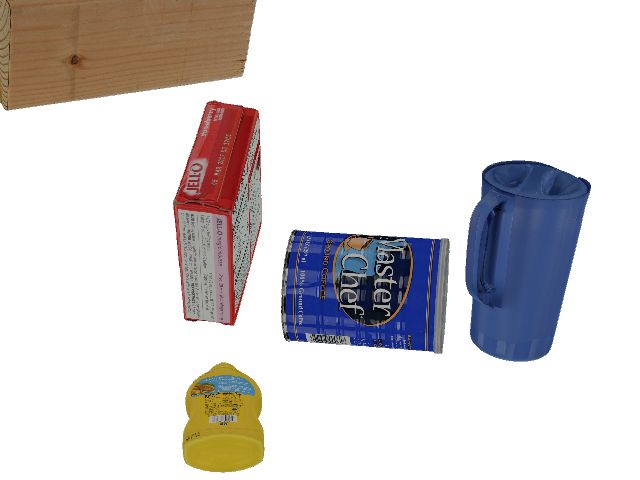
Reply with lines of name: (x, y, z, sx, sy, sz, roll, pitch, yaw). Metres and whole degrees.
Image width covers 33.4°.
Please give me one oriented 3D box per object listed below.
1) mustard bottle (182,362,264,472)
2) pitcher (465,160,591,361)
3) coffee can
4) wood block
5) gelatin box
mustard bottle: (-0.121, 0.209, 1.332, 0.096, 0.058, 0.191, -3, 26, -4)
pitcher: (0.250, 0.030, 1.356, 0.149, 0.243, 0.145, 5, 24, 1)
coffee can: (0.043, 0.045, 0.958, 0.140, 0.103, 0.102, 4, 0, 8)
wood block: (-0.164, -0.176, 0.850, 0.205, 0.091, 0.090, -14, 45, -32)
gelatin box: (-0.051, -0.013, 0.537, 0.030, 0.073, 0.089, 7, -42, 5)
